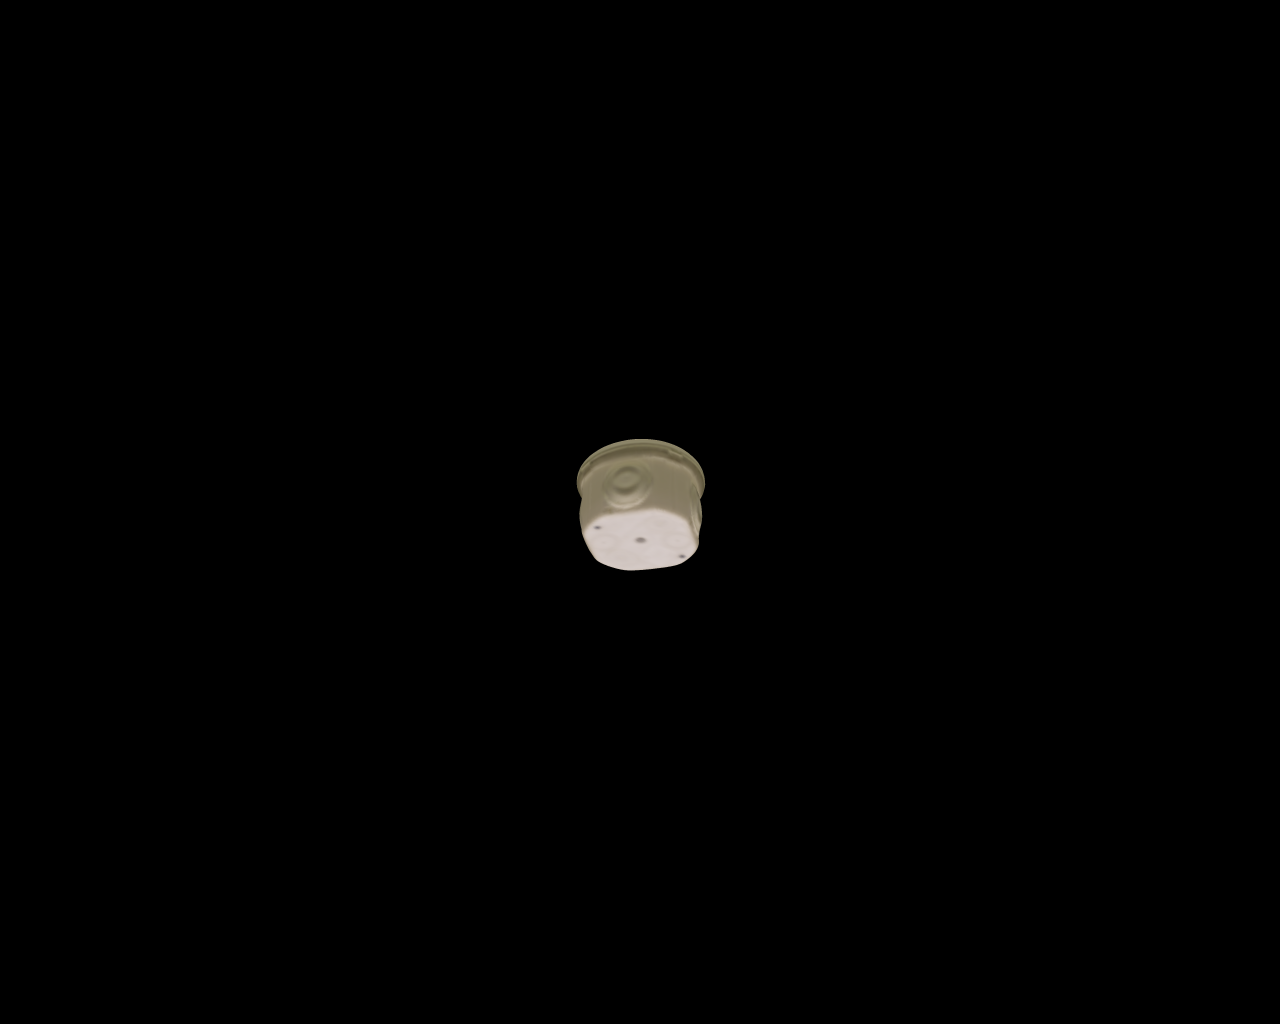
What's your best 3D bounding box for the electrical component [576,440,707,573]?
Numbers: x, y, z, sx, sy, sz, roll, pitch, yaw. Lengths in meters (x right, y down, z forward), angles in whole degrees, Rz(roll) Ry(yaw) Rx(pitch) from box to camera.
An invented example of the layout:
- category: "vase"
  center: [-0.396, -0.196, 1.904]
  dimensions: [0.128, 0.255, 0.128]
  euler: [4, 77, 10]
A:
- category: "electrical component"
  center: [0.001, -0.003, 0.650]
  dimensions: [0.080, 0.051, 0.080]
  euler: [0, -35, 0]
